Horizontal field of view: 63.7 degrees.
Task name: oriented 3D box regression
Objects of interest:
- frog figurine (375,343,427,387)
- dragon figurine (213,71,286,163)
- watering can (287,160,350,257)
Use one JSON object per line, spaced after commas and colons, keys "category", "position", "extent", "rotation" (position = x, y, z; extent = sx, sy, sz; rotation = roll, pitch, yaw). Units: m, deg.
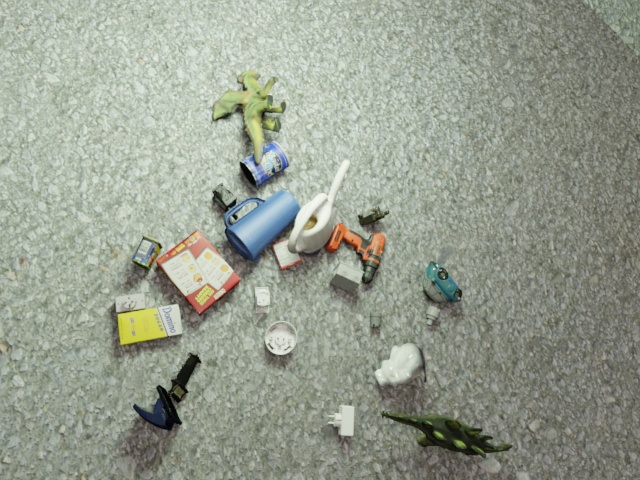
{"category": "frog figurine", "position": [0.251, 0.396, 1.632], "extent": [0.159, 0.120, 0.141], "rotation": [-4, 42, -5]}
{"category": "dragon figurine", "position": [-0.259, -0.442, 1.783], "extent": [0.243, 0.120, 0.419], "rotation": [3, 61, 20]}
{"category": "watering can", "position": [0.005, -0.084, 1.675], "extent": [0.104, 0.220, 0.353], "rotation": [29, 68, 16]}
